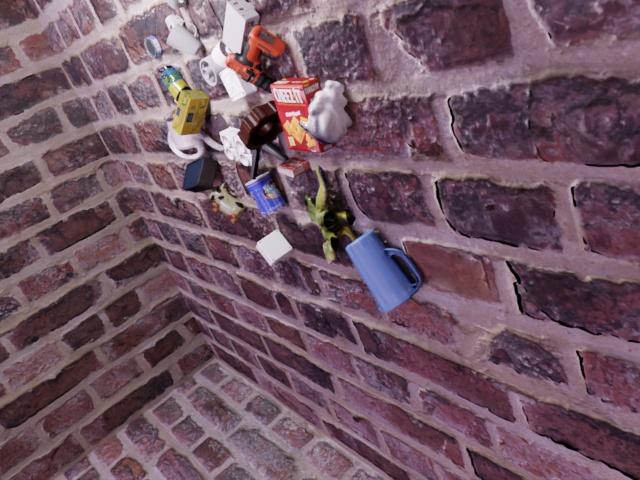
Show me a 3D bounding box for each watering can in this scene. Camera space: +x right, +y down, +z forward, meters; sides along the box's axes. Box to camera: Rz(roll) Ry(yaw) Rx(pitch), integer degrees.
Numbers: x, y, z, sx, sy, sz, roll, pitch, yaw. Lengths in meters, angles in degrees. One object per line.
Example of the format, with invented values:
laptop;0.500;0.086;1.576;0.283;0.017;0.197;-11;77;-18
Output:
watering can;-0.543;-0.454;2.190;0.347;0.106;0.221;1;118;39

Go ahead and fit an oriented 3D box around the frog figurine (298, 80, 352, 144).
frog figurine;0.032;-0.347;1.412;0.157;0.136;0.125;-54;31;28

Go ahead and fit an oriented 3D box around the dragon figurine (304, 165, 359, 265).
dragon figurine;0.005;-0.087;1.730;0.245;0.123;0.403;25;138;55
